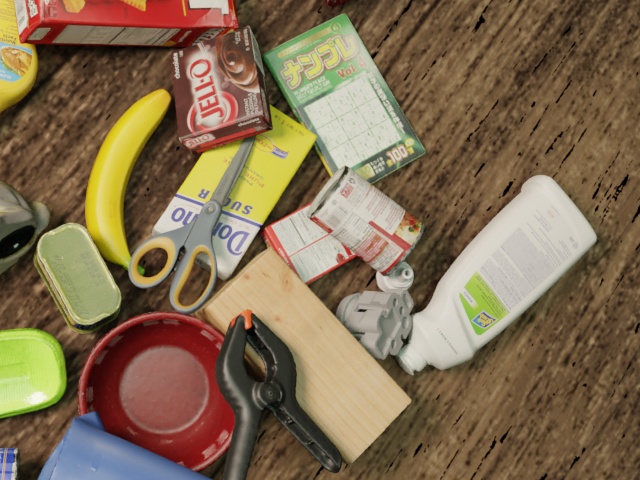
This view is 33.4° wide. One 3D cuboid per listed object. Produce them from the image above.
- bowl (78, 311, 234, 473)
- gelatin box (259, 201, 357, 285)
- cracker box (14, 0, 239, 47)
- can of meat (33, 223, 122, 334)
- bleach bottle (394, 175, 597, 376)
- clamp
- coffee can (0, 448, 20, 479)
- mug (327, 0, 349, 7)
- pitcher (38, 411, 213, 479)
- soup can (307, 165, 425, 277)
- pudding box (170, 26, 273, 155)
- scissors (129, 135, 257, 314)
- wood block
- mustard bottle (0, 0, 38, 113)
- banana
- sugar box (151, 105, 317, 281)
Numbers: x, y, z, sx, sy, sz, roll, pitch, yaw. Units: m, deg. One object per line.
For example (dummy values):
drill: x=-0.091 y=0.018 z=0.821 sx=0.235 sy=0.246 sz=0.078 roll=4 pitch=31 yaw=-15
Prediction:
bowl: x=-0.152 y=0.149 z=1.041 sx=0.162 sy=0.055 sz=0.162 roll=0 pitch=89 yaw=-7
gelatin box: x=-0.007 y=0.001 z=1.116 sx=0.089 sy=0.030 sz=0.073 roll=-29 pitch=89 yaw=-18
cracker box: x=-0.196 y=-0.280 z=1.059 sx=0.213 sy=0.072 sz=0.164 roll=-5 pitch=84 yaw=-32
can of meat: x=-0.233 y=0.037 z=1.029 sx=0.057 sy=0.084 sz=0.102 roll=-29 pitch=90 yaw=-16
bleach bottle: x=0.175 y=0.046 z=1.138 sx=0.250 sy=0.068 sz=0.102 roll=-40 pitch=92 yaw=-13
clamp: x=-0.058 y=0.151 z=0.972 sx=0.120 sy=0.039 sz=0.171 roll=-17 pitch=77 yaw=-39
coffee can: x=-0.346 y=0.239 z=0.964 sx=0.140 sy=0.103 sz=0.103 roll=3 pitch=82 yaw=-13
mug: x=0.031 y=-0.314 z=1.146 sx=0.117 sy=0.093 sz=0.081 roll=-31 pitch=85 yaw=-46
pitcher: x=-0.142 y=0.270 z=0.949 sx=0.242 sy=0.145 sz=0.149 roll=24 pitch=94 yaw=-9
soup can: x=0.046 y=-0.019 z=1.082 sx=0.102 sy=0.069 sz=0.068 roll=37 pitch=76 yaw=-8
pudding box: x=-0.100 y=-0.150 z=1.075 sx=0.090 sy=0.039 sz=0.113 roll=-16 pitch=59 yaw=11
scissors: x=-0.127 y=-0.024 z=1.050 sx=0.096 sy=0.016 sz=0.201 roll=7 pitch=67 yaw=8
wood block: x=-0.019 y=0.117 z=1.066 sx=0.090 sy=0.091 sz=0.206 roll=-44 pitch=94 yaw=-15
mustard bottle: x=-0.325 y=-0.189 z=1.051 sx=0.096 sy=0.058 sz=0.191 roll=11 pitch=80 yaw=-18
banana: x=-0.197 y=-0.061 z=1.074 sx=0.069 sy=0.037 sz=0.198 roll=8 pitch=79 yaw=-9
sugar box: x=-0.087 y=-0.056 z=1.096 sx=0.093 sy=0.048 sz=0.176 roll=32 pitch=75 yaw=-6
